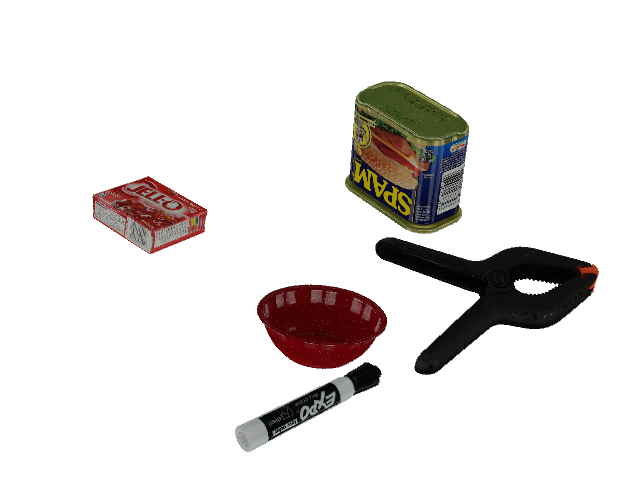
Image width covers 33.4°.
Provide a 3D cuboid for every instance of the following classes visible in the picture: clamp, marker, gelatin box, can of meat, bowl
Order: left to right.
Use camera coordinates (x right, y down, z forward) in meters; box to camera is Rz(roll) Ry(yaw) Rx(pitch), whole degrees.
[{"bbox_3d":[-0.168,-0.027,1.049,0.089,0.030,0.073,30,35,31],"label":"gelatin box"},{"bbox_3d":[-0.005,0.115,0.750,0.120,0.020,0.020,-22,12,-32],"label":"marker"},{"bbox_3d":[0.000,0.113,1.326,0.162,0.055,0.162,5,23,-2],"label":"bowl"},{"bbox_3d":[0.068,-0.068,0.845,0.057,0.084,0.102,-23,43,-32],"label":"can of meat"},{"bbox_3d":[0.164,0.056,1.013,0.210,0.164,0.036,-2,-44,-4],"label":"clamp"}]
